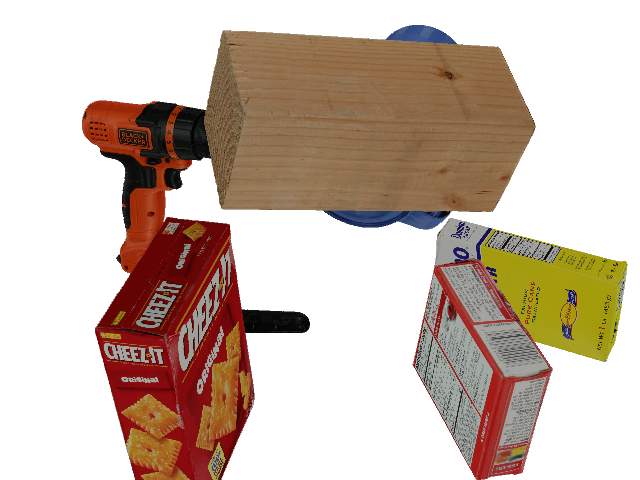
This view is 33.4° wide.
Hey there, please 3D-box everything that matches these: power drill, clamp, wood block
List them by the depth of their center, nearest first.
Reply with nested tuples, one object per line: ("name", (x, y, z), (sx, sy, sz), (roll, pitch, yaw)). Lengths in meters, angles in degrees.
("wood block", (0.031, -0.082, 0.751), (0.205, 0.091, 0.090), (0, -41, -18))
("power drill", (-0.146, -0.049, 1.080), (0.185, 0.188, 0.057), (10, 30, 21))
("clamp", (-0.139, 0.102, 1.254), (0.210, 0.036, 0.164), (14, 25, 23))

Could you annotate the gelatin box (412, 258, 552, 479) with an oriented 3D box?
("gelatin box", (0.081, 0.064, 0.547), (0.030, 0.073, 0.089), (-6, 38, -16))

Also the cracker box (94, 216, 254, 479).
("cracker box", (-0.120, 0.113, 0.957), (0.072, 0.214, 0.164), (5, 36, 14))

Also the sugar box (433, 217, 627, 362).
("sugar box", (0.195, 0.046, 1.013), (0.176, 0.093, 0.048), (13, 34, 21))

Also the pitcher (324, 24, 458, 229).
("pitcher", (0.085, -0.126, 1.151), (0.145, 0.149, 0.242), (4, 38, 25))
